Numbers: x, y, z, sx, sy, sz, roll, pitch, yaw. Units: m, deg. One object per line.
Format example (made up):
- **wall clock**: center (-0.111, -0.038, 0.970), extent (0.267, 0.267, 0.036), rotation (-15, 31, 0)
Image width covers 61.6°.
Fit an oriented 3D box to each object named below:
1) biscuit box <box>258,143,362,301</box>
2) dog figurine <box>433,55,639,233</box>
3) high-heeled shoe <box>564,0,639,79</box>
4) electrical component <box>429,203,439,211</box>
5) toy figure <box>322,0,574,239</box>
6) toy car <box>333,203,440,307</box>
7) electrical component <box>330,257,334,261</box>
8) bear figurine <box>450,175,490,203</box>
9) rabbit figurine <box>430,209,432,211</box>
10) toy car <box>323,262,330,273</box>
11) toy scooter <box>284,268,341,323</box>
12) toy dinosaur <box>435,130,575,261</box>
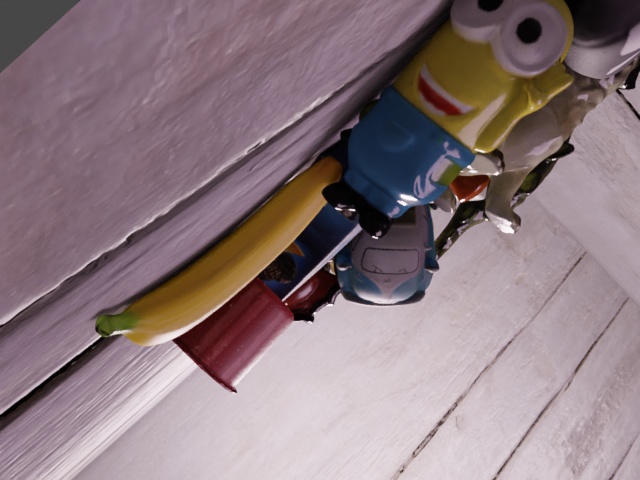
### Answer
- **biscuit box**: center (-0.004, -0.012, 0.490), extent (0.059, 0.063, 0.202), rotation (-39, 175, -39)
- **dog figurine**: center (0.159, -0.124, 0.473), extent (0.190, 0.173, 0.121), rotation (-50, 147, -13)
- **high-heeled shoe**: center (0.248, -0.203, 0.310), extent (0.249, 0.086, 0.145), rotation (-36, 147, 7)
- **electrical component**: center (0.165, -0.106, 0.848), extent (0.058, 0.115, 0.134), rotation (-45, 178, 14)
- **toy figure**: center (0.078, -0.086, 0.346), extent (0.180, 0.082, 0.089), rotation (-51, -167, 23)
- **toy car**: center (0.072, -0.013, 0.552), extent (0.103, 0.109, 0.161), rotation (109, -16, -80)
- **electrical component**: center (-0.002, -0.002, 0.731), extent (0.119, 0.047, 0.075), rotation (6, -153, 35)
- **bear figurine**: center (0.128, -0.079, 0.678), extent (0.120, 0.132, 0.195), rotation (-38, 169, -37)
- **rabbit figurine**: center (0.172, -0.127, 0.990), extent (0.159, 0.121, 0.170), rotation (-31, 152, -40)
- **toy car**: center (-0.045, 0.068, 0.743), extent (0.089, 0.053, 0.202), rotation (-6, -162, 15)
- **toy scooter**: center (0.008, 0.034, 0.629), extent (0.184, 0.135, 0.075), rotation (-41, 178, -8)
- **toy dinosaur**: center (0.307, -0.094, 0.909), extent (0.471, 0.105, 0.198), rotation (-51, 170, 5)
